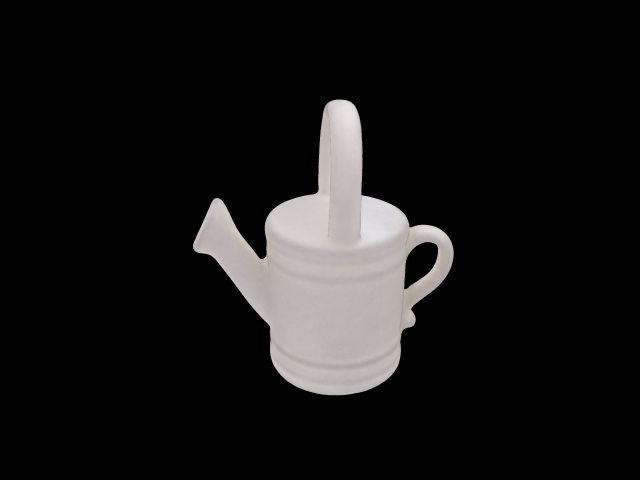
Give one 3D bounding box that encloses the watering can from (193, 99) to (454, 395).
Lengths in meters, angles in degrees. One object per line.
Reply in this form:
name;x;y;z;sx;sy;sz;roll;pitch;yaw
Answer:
watering can;0.004;0.002;0.398;0.173;0.194;0.100;-11;28;-22
